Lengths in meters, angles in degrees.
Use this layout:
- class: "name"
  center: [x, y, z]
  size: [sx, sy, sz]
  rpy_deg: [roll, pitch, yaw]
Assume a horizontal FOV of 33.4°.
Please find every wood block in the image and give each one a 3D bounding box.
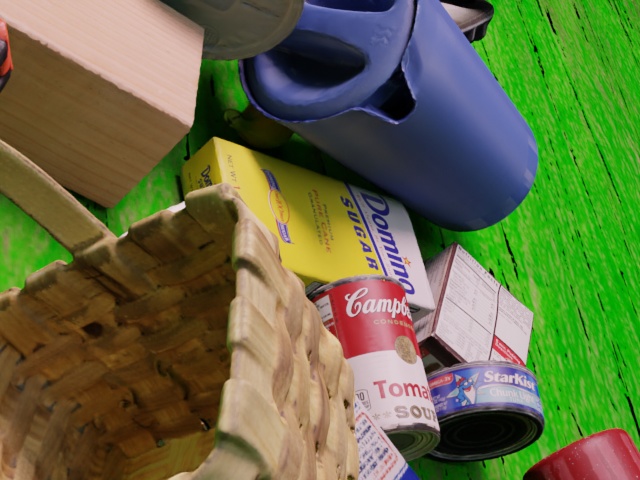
- class: "wood block"
  center: [-0.174, -0.114, 0.578]
  size: [0.205, 0.090, 0.091]
  rpy_deg: [28, 42, -28]

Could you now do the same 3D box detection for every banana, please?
- class: "banana"
  center: [-0.030, -0.129, 0.772]
  size: [0.069, 0.037, 0.197]
  rpy_deg: [79, 15, -47]

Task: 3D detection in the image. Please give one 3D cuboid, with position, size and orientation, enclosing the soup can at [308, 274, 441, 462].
- class: "soup can"
  center: [0.030, 0.081, 0.654]
  size: [0.068, 0.069, 0.102]
  rpy_deg: [16, 50, -39]

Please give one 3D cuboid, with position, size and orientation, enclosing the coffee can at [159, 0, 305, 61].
- class: "coffee can"
  center: [-0.061, -0.197, 0.666]
  size: [0.102, 0.103, 0.140]
  rpy_deg: [26, 46, -31]

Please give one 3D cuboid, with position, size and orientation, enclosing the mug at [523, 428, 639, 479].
- class: "mug"
  center: [0.194, 0.185, 0.738]
  size: [0.081, 0.093, 0.117]
  rpy_deg: [65, 7, 25]

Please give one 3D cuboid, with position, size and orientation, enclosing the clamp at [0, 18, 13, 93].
- class: "clamp"
  center: [-0.200, -0.038, 0.429]
  size: [0.171, 0.039, 0.120]
  rpy_deg: [-21, 79, -17]

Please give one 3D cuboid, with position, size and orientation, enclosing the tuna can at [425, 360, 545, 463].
- class: "tuna can"
  center: [0.100, 0.112, 0.688]
  size: [0.086, 0.086, 0.034]
  rpy_deg: [22, 47, -34]

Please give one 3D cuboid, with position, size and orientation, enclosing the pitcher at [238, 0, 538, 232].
- class: "pitcher"
  center: [0.057, -0.102, 0.756]
  size: [0.242, 0.145, 0.149]
  rpy_deg: [33, 60, -52]

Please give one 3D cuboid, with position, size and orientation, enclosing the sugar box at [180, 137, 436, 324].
- class: "sugar box"
  center: [-0.004, 0.001, 0.703]
  size: [0.175, 0.048, 0.093]
  rpy_deg: [14, 50, -39]

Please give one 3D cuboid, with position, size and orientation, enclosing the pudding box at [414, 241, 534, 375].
- class: "pudding box"
  center: [0.108, 0.068, 0.775]
  size: [0.090, 0.039, 0.113]
  rpy_deg: [41, 36, -14]
